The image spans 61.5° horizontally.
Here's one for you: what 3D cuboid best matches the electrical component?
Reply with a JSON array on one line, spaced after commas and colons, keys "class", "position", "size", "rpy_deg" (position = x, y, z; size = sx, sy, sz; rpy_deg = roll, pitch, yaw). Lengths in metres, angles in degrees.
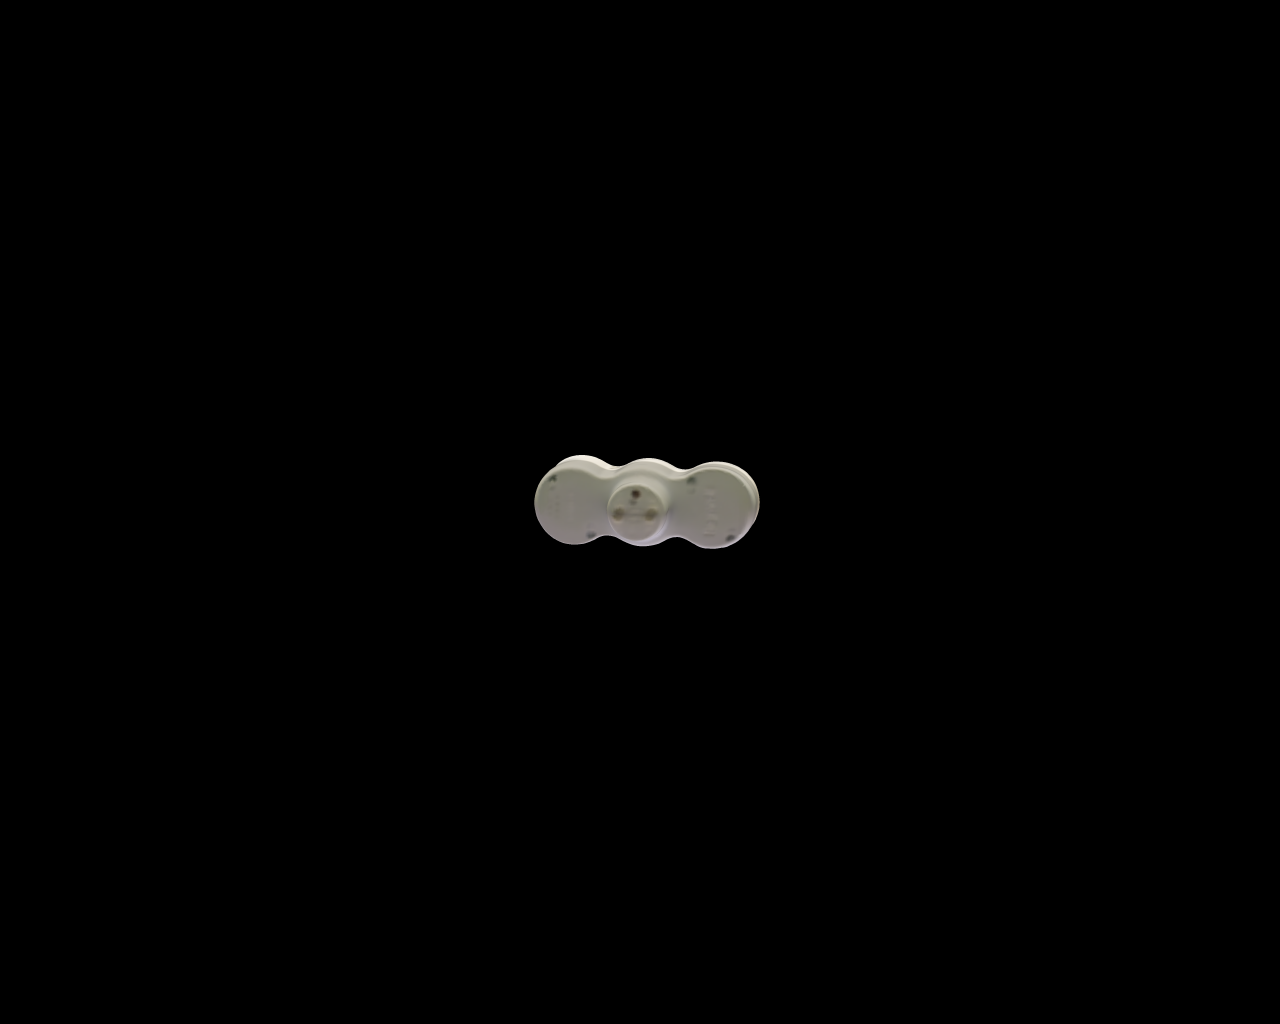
[{"class": "electrical component", "position": [0.001, -0.003, 0.650], "size": [0.138, 0.052, 0.074], "rpy_deg": [2, 12, 12]}]
